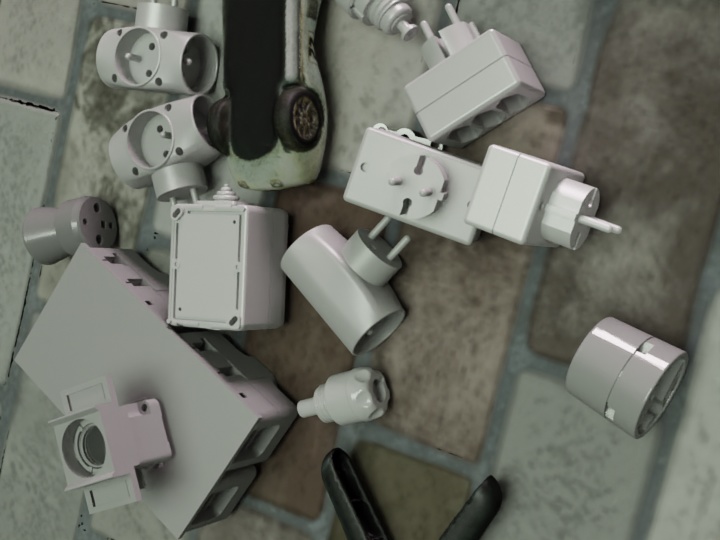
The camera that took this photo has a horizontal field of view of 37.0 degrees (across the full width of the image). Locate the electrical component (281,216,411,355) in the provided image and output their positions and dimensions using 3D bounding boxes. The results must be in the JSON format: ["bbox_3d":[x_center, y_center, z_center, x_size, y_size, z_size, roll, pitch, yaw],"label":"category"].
[{"bbox_3d":[0.000,0.000,0.687,0.079,0.043,0.077,-48,69,19],"label":"electrical component"}]

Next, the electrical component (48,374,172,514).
[{"bbox_3d":[-0.158,0.110,0.689,0.042,0.064,0.081,-19,82,27],"label":"electrical component"}]

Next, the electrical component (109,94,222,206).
[{"bbox_3d":[-0.130,-0.073,0.757,0.077,0.044,0.079,-20,81,27],"label":"electrical component"}]

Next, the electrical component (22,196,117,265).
[{"bbox_3d":[-0.216,-0.030,0.803,0.055,0.045,0.045,-10,85,28],"label":"electrical component"}]

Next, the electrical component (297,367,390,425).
[{"bbox_3d":[-0.013,0.084,0.698,0.061,0.035,0.035,-17,81,30],"label":"electrical component"}]

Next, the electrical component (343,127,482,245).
[{"bbox_3d":[0.034,-0.050,0.639,0.083,0.076,0.047,21,99,10],"label":"electrical component"}]

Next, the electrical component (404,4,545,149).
[{"bbox_3d":[0.062,-0.124,0.652,0.066,0.047,0.076,-31,76,25],"label":"electrical component"}]

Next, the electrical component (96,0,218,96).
[{"bbox_3d":[-0.142,-0.166,0.764,0.077,0.044,0.079,9,95,28],"label":"electrical component"}]

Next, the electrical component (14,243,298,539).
[{"bbox_3d":[-0.143,0.079,0.753,0.186,0.060,0.105,41,108,22],"label":"electrical component"}]

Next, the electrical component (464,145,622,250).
[{"bbox_3d":[0.111,-0.035,0.614,0.077,0.066,0.047,23,101,27],"label":"electrical component"}]

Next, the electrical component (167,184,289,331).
[{"bbox_3d":[-0.086,-0.009,0.723,0.062,0.061,0.096,3,91,29],"label":"electrical component"}]

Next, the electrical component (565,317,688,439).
[{"bbox_3d":[0.148,0.059,0.601,0.047,0.055,0.055,31,104,29],"label":"electrical component"}]

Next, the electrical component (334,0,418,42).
[{"bbox_3d":[0.008,-0.175,0.685,0.040,0.040,0.078,-47,70,20],"label":"electrical component"}]
